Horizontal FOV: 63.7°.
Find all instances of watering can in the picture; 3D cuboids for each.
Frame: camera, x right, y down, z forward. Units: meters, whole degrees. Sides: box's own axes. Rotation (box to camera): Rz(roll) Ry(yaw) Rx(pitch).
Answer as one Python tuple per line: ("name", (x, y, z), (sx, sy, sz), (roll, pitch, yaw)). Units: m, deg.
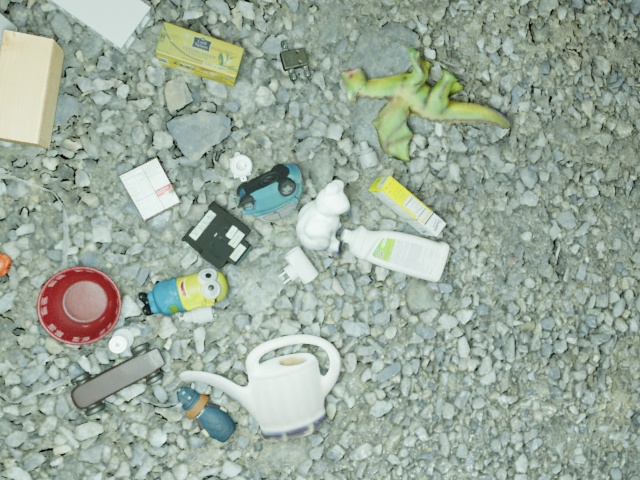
("watering can", (-0.115, 0.333, 1.130), (0.349, 0.104, 0.223), (-12, 95, -12))

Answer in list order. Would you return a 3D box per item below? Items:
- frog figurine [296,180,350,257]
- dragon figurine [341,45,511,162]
("frog figurine", (0.003, -0.056, 1.121), (0.123, 0.155, 0.140), (14, 53, 16))
("dragon figurine", (0.234, -0.298, 1.220), (0.409, 0.124, 0.241), (34, 102, -9))
